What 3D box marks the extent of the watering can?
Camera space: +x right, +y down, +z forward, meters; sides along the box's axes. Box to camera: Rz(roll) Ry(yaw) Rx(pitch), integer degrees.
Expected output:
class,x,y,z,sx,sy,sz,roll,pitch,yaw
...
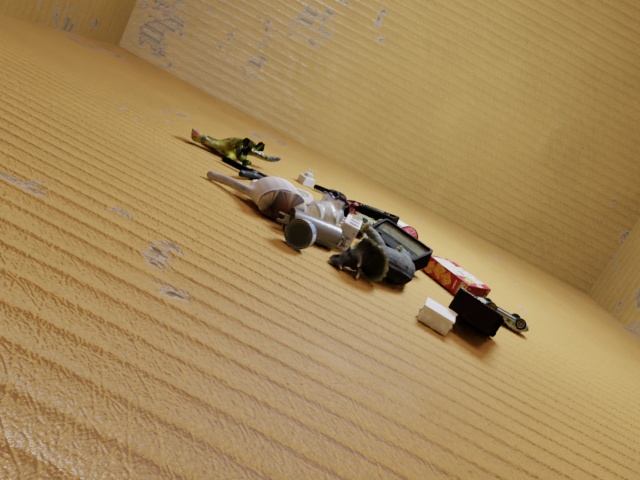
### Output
class,x,y,z,sx,sy,sz,roll,pitch,yaw
watering can,-0.177,-0.145,1.621,0.347,0.102,0.228,8,21,-21

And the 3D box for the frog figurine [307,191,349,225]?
class,x,y,z,sx,sy,sz,roll,pitch,yaw
frog figurine,0.006,-0.091,1.810,0.138,0.120,0.162,41,53,18

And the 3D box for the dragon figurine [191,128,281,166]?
class,x,y,z,sx,sy,sz,roll,pitch,yaw
dragon figurine,-0.361,-0.386,2.108,0.245,0.121,0.410,27,11,29
